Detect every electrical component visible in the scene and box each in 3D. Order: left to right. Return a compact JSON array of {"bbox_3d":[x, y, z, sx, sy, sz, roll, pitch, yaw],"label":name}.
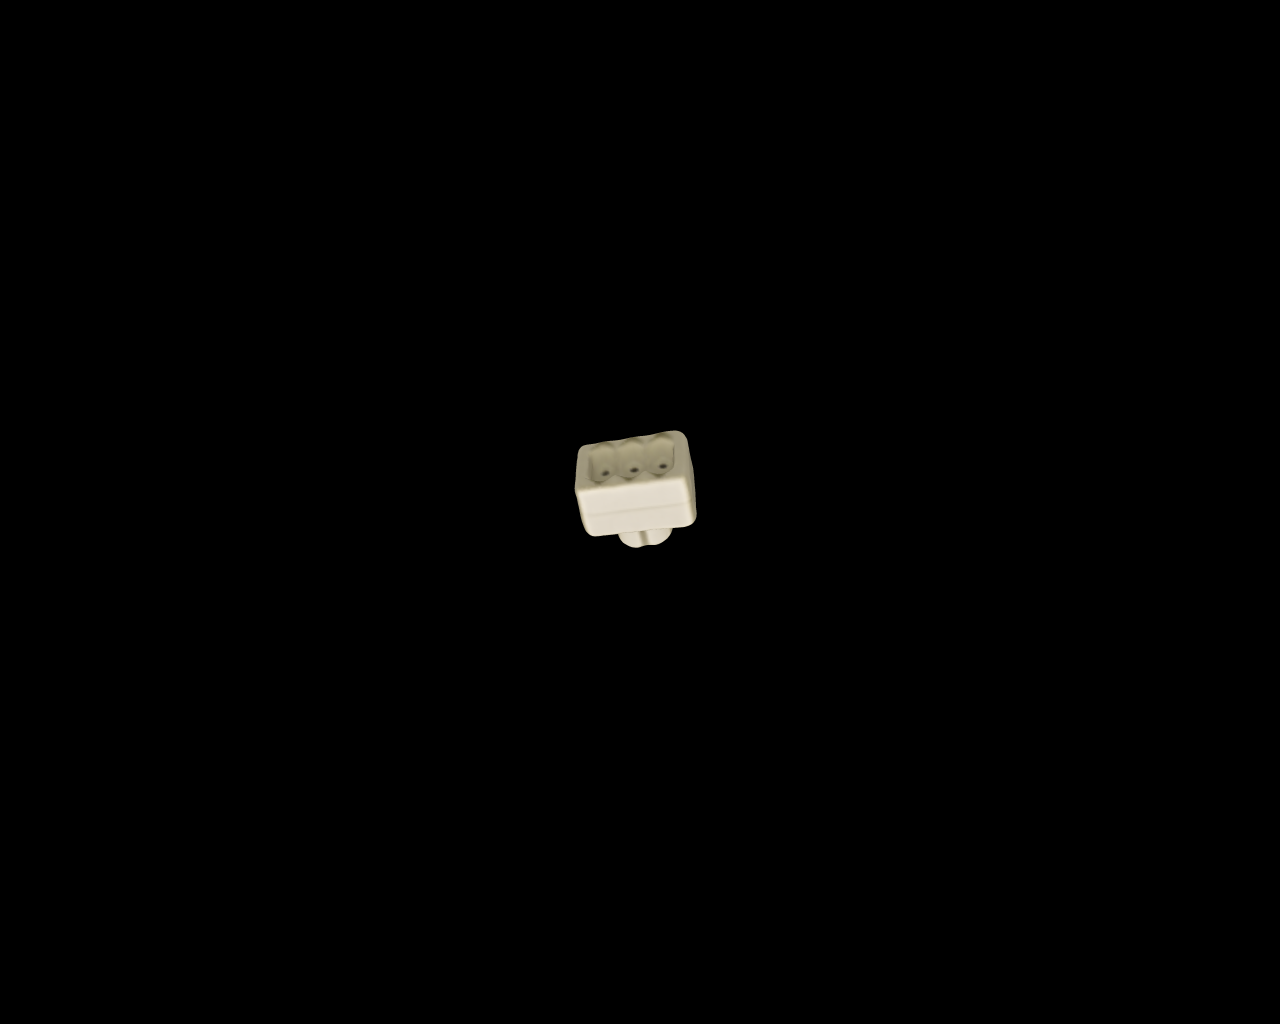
[{"bbox_3d":[0.001,-0.003,0.650,0.066,0.076,0.047,-7,40,6],"label":"electrical component"}]
